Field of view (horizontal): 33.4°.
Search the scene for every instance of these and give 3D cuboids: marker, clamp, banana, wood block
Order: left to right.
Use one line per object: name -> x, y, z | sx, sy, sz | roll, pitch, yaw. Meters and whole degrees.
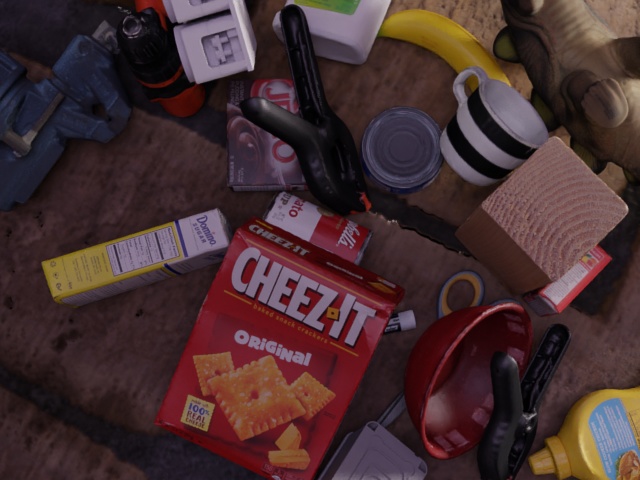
clamp -> -0.009, -0.098, 1.011 | 0.036, 0.164, 0.210 | -11, 122, 27
marker -> 0.035, 0.092, 1.061 | 0.121, 0.020, 0.020 | -13, 83, 0
banana -> 0.138, -0.176, 1.082 | 0.198, 0.037, 0.070 | 38, 116, 8
clamp -> 0.179, 0.162, 1.000 | 0.039, 0.120, 0.171 | 25, 107, 41
wood block -> 0.194, -0.015, 0.974 | 0.090, 0.206, 0.091 | -44, 84, -3

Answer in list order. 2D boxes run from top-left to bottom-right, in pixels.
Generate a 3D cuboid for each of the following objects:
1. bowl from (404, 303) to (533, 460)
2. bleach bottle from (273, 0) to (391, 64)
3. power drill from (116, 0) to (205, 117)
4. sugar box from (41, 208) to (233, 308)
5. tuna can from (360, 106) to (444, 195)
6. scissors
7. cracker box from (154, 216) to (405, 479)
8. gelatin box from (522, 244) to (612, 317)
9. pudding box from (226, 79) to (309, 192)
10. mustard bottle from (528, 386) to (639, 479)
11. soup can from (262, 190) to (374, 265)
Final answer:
bowl -> 0.129, 0.122, 0.996 | 0.055, 0.162, 0.162 | 28, 84, 38
bleach bottle -> 0.043, -0.309, 1.084 | 0.103, 0.068, 0.251 | 17, 80, 16
power drill -> -0.169, -0.227, 1.031 | 0.057, 0.184, 0.188 | -15, 74, 3
sugar box -> -0.171, 0.018, 1.040 | 0.176, 0.093, 0.048 | -20, 83, -1
tuna can -> 0.083, -0.090, 1.073 | 0.086, 0.034, 0.086 | 0, 84, 2
scissors -> 0.108, 0.106, 1.058 | 0.201, 0.016, 0.096 | -32, 86, -2
cracker box -> -0.040, 0.110, 1.006 | 0.164, 0.072, 0.214 | 26, 105, 5
gelatin box -> 0.235, 0.037, 1.025 | 0.073, 0.089, 0.030 | -44, 85, -4
pudding box -> -0.048, -0.106, 1.076 | 0.090, 0.039, 0.113 | -1, 84, 1
mustard bottle -> 0.293, 0.188, 1.022 | 0.191, 0.058, 0.096 | -18, 85, 0
soup can -> -0.007, 0.001, 1.049 | 0.102, 0.068, 0.068 | 24, 85, 5
